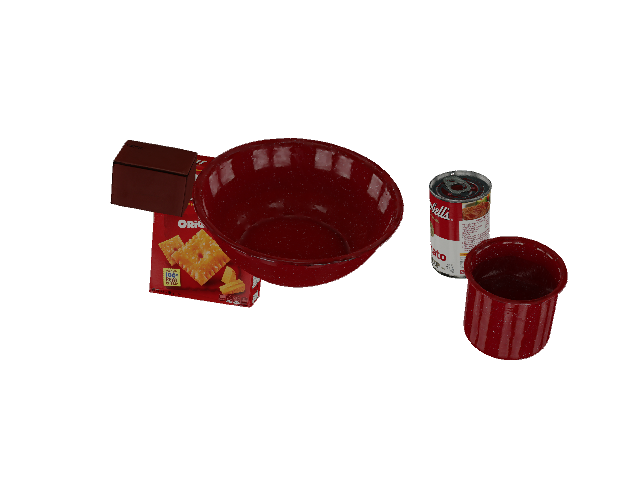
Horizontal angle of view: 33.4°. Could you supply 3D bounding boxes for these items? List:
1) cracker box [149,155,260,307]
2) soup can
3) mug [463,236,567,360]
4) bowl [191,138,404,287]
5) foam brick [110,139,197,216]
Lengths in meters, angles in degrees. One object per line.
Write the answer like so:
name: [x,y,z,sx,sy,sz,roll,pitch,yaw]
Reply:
cracker box: [-0.169,-0.015,1.620,0.164,0.214,0.072,9,18,8]
soup can: [0.156,-0.018,1.185,0.068,0.102,0.068,-4,32,2]
mug: [0.172,0.049,0.996,0.093,0.081,0.117,-12,41,-13]
bowl: [-0.018,-0.013,0.826,0.162,0.055,0.162,3,38,-3]
foam brick: [-0.170,-0.064,1.097,0.078,0.051,0.053,11,31,3]
